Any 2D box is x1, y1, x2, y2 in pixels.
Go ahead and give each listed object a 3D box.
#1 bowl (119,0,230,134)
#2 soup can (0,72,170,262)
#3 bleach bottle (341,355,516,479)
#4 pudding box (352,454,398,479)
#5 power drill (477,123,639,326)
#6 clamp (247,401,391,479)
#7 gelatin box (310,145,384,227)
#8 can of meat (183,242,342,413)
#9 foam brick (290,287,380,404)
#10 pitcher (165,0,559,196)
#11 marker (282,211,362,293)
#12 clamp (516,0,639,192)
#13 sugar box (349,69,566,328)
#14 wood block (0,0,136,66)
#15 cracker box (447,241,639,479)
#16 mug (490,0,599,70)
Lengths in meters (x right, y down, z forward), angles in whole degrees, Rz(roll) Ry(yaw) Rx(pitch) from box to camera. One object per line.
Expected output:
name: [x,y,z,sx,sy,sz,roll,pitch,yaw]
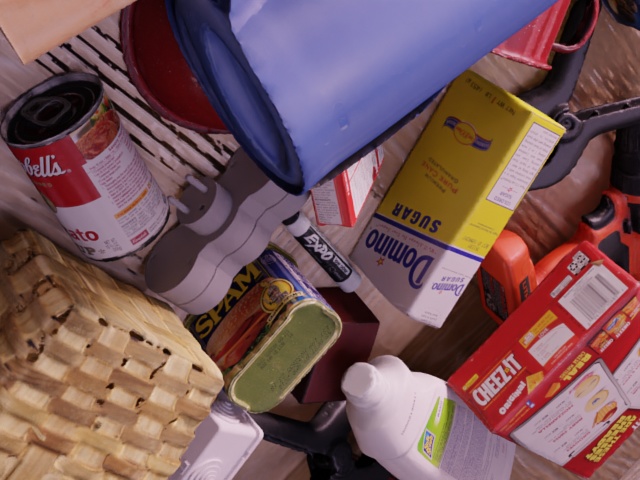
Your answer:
bowl: [-0.042,-0.131,0.679,0.161,0.055,0.162,-15,125,-22]
soup can: [-0.144,-0.044,0.665,0.068,0.069,0.102,-33,131,-9]
bleach bottle: [0.088,0.152,0.884,0.250,0.068,0.102,44,54,-49]
pudding box: [0.022,0.255,0.976,0.090,0.039,0.113,36,95,-39]
power drill: [0.223,-0.010,0.913,0.187,0.057,0.184,-26,129,-14]
clamp: [0.006,0.193,0.886,0.209,0.036,0.164,-12,94,-42]
gelatin box: [0.016,-0.064,0.742,0.030,0.089,0.073,4,130,20]
can of meat: [-0.043,0.065,0.785,0.102,0.084,0.057,-49,131,5]
foam brick: [0.005,0.083,0.845,0.051,0.053,0.078,2,117,-31]
pitcher: [0.046,-0.136,0.614,0.242,0.149,0.145,-34,100,-12]
marker: [-0.005,0.001,0.809,0.020,0.020,0.121,-43,131,0]
clamp: [0.186,-0.106,0.838,0.171,0.039,0.120,-36,105,0]
sugar box: [0.098,-0.032,0.801,0.048,0.093,0.176,22,106,-38]
wood block: [-0.102,-0.196,0.578,0.206,0.091,0.090,-32,129,-9]
cracker box: [0.226,0.109,0.914,0.164,0.072,0.213,-48,142,8]
mug: [0.141,-0.168,0.739,0.117,0.093,0.081,15,107,-17]
